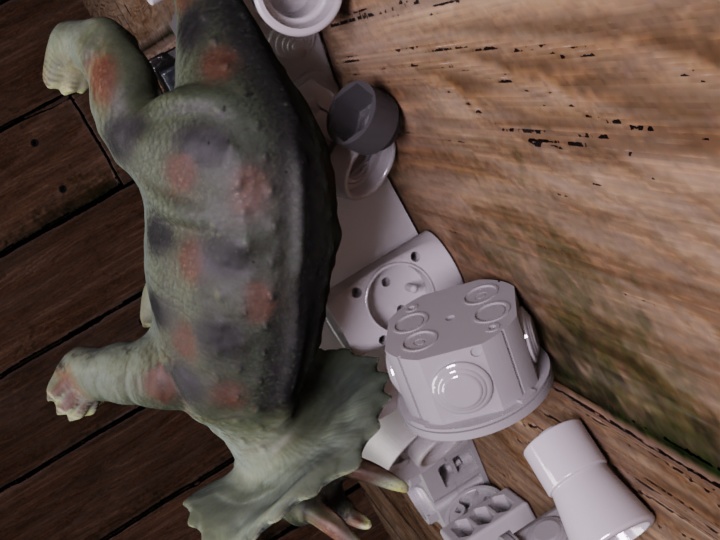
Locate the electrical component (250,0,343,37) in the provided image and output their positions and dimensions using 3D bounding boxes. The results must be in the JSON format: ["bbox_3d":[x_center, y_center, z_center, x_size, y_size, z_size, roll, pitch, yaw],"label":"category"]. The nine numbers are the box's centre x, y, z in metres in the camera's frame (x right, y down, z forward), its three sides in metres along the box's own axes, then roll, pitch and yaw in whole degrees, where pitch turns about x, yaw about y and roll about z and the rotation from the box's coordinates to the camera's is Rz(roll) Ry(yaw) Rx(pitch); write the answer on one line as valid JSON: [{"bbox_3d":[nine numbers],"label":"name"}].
[{"bbox_3d":[-0.036,-0.142,0.543,0.044,0.044,0.065,62,176,-19],"label":"electrical component"}]

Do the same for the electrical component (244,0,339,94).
[{"bbox_3d":[-0.058,-0.140,0.645,0.099,0.048,0.099,52,169,40],"label":"electrical component"}]

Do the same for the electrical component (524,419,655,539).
[{"bbox_3d":[0.113,0.109,0.545,0.065,0.044,0.044,60,173,28],"label":"electrical component"}]

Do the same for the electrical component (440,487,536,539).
[{"bbox_3d":[0.113,0.223,0.838,0.076,0.066,0.047,61,171,-9],"label":"electrical component"}]

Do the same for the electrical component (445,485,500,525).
[{"bbox_3d":[0.105,0.217,0.904,0.047,0.055,0.055,60,172,-33],"label":"electrical component"}]

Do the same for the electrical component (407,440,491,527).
[{"bbox_3d":[0.044,0.146,0.988,0.186,0.060,0.105,48,166,51],"label":"electrical component"}]

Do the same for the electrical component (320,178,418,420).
[{"bbox_3d":[-0.001,0.009,0.687,0.150,0.089,0.062,61,171,-10],"label":"electrical component"}]

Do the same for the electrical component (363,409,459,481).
[{"bbox_3d":[0.039,0.104,0.769,0.064,0.099,0.099,48,168,25],"label":"electrical component"}]

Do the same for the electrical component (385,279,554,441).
[{"bbox_3d":[0.053,0.045,0.540,0.051,0.080,0.080,69,168,-23],"label":"electrical component"}]

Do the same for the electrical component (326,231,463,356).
[{"bbox_3d":[0.027,0.030,0.638,0.079,0.077,0.044,60,171,-12],"label":"electrical component"}]

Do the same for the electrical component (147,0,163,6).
[{"bbox_3d":[-0.158,-0.242,0.871,0.040,0.046,0.040,57,171,14],"label":"electrical component"}]

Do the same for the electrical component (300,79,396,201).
[{"bbox_3d":[-0.014,-0.070,0.603,0.055,0.048,0.066,35,168,28],"label":"electrical component"}]

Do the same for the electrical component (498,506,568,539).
[{"bbox_3d":[0.131,0.200,0.709,0.080,0.051,0.080,57,171,14],"label":"electrical component"}]
